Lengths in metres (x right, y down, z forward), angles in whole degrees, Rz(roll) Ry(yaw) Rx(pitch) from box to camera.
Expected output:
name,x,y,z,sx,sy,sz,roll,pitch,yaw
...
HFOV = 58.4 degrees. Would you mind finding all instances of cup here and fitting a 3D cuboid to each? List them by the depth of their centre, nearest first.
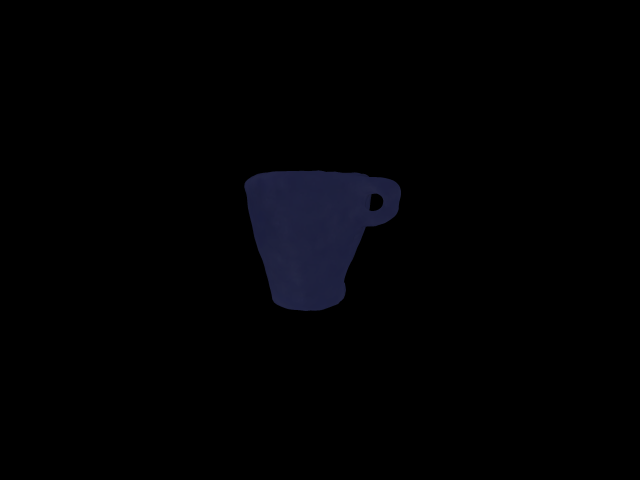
name,x,y,z,sx,sy,sz,roll,pitch,yaw
cup,0.004,0.001,0.400,0.117,0.095,0.092,1,2,35
